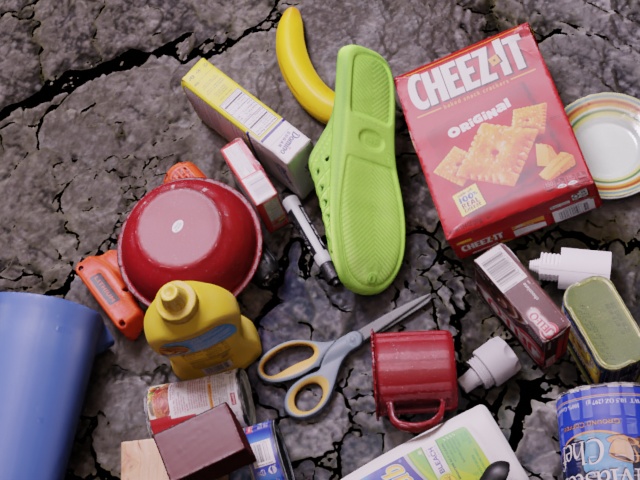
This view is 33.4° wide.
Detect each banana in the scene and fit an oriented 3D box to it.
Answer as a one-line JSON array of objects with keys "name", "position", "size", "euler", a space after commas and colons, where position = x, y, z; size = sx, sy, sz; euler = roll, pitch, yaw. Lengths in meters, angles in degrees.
[{"name": "banana", "position": [-0.009, -0.197, 1.268], "size": [0.069, 0.037, 0.198], "euler": [-25, 64, -21]}]

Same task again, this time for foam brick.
[{"name": "foam brick", "position": [-0.108, 0.195, 1.001], "size": [0.078, 0.053, 0.051], "euler": [-24, 64, -4]}]

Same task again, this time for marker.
[{"name": "marker", "position": [-0.008, 0.001, 1.185], "size": [0.020, 0.020, 0.121], "euler": [-28, 64, -3]}]

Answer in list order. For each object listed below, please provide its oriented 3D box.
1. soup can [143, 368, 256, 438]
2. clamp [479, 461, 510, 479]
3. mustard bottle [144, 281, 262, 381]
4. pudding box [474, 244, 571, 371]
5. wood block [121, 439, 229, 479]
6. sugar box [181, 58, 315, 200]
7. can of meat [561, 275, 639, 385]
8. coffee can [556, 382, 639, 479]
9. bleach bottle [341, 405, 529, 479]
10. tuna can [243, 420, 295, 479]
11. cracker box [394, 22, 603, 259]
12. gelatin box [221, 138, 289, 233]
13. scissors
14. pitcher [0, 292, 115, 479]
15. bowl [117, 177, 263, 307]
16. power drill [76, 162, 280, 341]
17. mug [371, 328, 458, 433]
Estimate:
[{"name": "soup can", "position": [-0.123, 0.174, 1.103], "size": [0.102, 0.068, 0.068], "euler": [-13, 65, 4]}, {"name": "clamp", "position": [0.129, 0.321, 0.989], "size": [0.210, 0.036, 0.164], "euler": [-35, 95, 8]}, {"name": "mustard bottle", "position": [-0.124, 0.087, 1.073], "size": [0.096, 0.191, 0.058], "euler": [-18, 64, 2]}, {"name": "pudding box", "position": [0.203, 0.068, 1.076], "size": [0.039, 0.090, 0.113], "euler": [-32, 64, -7]}, {"name": "wood block", "position": [-0.139, 0.303, 1.037], "size": [0.091, 0.090, 0.206], "euler": [-8, 65, 7]}, {"name": "sugar box", "position": [-0.076, -0.127, 1.215], "size": [0.176, 0.093, 0.048], "euler": [36, 78, 22]}, {"name": "can of meat", "position": [0.278, 0.094, 1.054], "size": [0.057, 0.084, 0.102], "euler": [-25, 64, -1]}, {"name": "coffee can", "position": [0.276, 0.214, 0.990], "size": [0.103, 0.103, 0.140], "euler": [-4, 65, 9]}, {"name": "bleach bottle", "position": [0.073, 0.261, 1.032], "size": [0.251, 0.068, 0.103], "euler": [-29, 65, 0]}, {"name": "tuna can", "position": [-0.049, 0.223, 1.058], "size": [0.034, 0.086, 0.086], "euler": [-18, 64, 0]}, {"name": "cracker box", "position": [0.188, -0.109, 1.156], "size": [0.164, 0.072, 0.214], "euler": [-21, 64, 12]}, {"name": "gelatin box", "position": [-0.072, -0.061, 1.196], "size": [0.030, 0.073, 0.089], "euler": [-31, 64, -5]}, {"name": "scissors", "position": [0.034, 0.127, 1.124], "size": [0.202, 0.016, 0.096], "euler": [-16, 66, 3]}, {"name": "pitcher", "position": [-0.320, 0.179, 1.102], "size": [0.149, 0.145, 0.243], "euler": [1, 69, 16]}, {"name": "bowl", "position": [-0.144, -0.003, 1.133], "size": [0.162, 0.055, 0.162], "euler": [-2, 69, 6]}, {"name": "power drill", "position": [-0.160, 0.025, 1.185], "size": [0.187, 0.057, 0.184], "euler": [-39, 65, -9]}, {"name": "mug", "position": [0.094, 0.141, 1.061], "size": [0.081, 0.093, 0.117], "euler": [-4, 41, 4]}]
